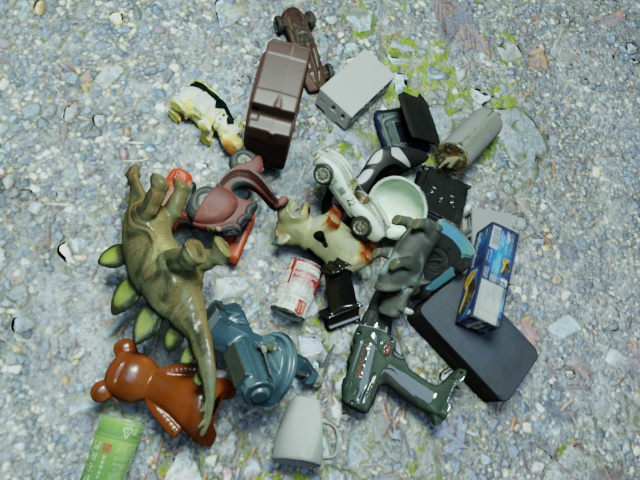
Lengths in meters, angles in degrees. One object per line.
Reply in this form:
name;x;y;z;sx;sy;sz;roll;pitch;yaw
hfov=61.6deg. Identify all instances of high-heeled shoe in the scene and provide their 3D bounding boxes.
high-heeled shoe;0.119;-0.101;1.074;0.249;0.086;0.145;-11;77;-10

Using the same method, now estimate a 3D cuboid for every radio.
radio;0.293;0.183;1.026;0.131;0.073;0.229;-41;86;-21

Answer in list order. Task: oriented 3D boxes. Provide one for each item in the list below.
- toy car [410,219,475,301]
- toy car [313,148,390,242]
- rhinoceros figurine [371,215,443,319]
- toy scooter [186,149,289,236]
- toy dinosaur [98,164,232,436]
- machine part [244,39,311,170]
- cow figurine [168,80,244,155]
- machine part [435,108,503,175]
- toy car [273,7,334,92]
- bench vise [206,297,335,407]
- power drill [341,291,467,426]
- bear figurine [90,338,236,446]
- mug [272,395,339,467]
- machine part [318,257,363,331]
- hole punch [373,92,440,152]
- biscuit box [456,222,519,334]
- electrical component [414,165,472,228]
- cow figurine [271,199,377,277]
toy car;0.215;0.040;1.033;0.109;0.103;0.161;45;104;9
toy car;0.056;-0.084;0.981;0.201;0.056;0.073;54;27;-6
rhinoceros figurine;0.151;0.045;0.950;0.112;0.073;0.190;29;83;-36
toy scooter;-0.136;-0.071;0.945;0.135;0.075;0.184;33;64;9
toy dinosaur;-0.237;0.059;0.843;0.198;0.105;0.472;-42;60;20
machine part;-0.082;-0.252;1.010;0.087;0.201;0.201;14;70;-6
cow figurine;-0.205;-0.239;1.053;0.167;0.068;0.098;36;63;-1
machine part;0.316;-0.211;1.135;0.079;0.079;0.243;43;55;3
toy car;-0.034;-0.412;1.153;0.089;0.053;0.202;-13;75;-19
bench vise;-0.091;0.193;0.900;0.240;0.224;0.129;28;96;-38
power drill;0.153;0.220;0.970;0.207;0.086;0.232;28;71;1
bear figurine;-0.254;0.247;0.875;0.196;0.131;0.120;15;67;12
mug;-0.020;0.322;0.907;0.110;0.080;0.107;8;61;-4
machine part;0.034;0.101;0.980;0.084;0.039;0.138;-12;116;-10
hole punch;0.184;-0.238;1.137;0.115;0.092;0.142;0;67;-46
biscuit box;0.311;0.068;0.996;0.059;0.063;0.202;24;64;-5
electrical component;0.236;-0.073;1.102;0.115;0.058;0.134;23;69;-3
cow figurine;-0.002;-0.003;1.003;0.195;0.127;0.085;43;24;-13
